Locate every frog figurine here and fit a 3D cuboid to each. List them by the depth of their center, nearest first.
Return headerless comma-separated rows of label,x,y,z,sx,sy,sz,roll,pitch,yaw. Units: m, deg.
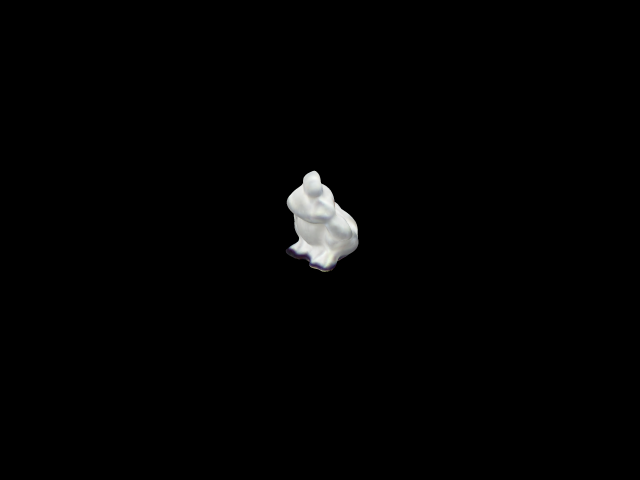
frog figurine,0.003,-0.043,0.850,0.123,0.156,0.139,-8,25,-18
